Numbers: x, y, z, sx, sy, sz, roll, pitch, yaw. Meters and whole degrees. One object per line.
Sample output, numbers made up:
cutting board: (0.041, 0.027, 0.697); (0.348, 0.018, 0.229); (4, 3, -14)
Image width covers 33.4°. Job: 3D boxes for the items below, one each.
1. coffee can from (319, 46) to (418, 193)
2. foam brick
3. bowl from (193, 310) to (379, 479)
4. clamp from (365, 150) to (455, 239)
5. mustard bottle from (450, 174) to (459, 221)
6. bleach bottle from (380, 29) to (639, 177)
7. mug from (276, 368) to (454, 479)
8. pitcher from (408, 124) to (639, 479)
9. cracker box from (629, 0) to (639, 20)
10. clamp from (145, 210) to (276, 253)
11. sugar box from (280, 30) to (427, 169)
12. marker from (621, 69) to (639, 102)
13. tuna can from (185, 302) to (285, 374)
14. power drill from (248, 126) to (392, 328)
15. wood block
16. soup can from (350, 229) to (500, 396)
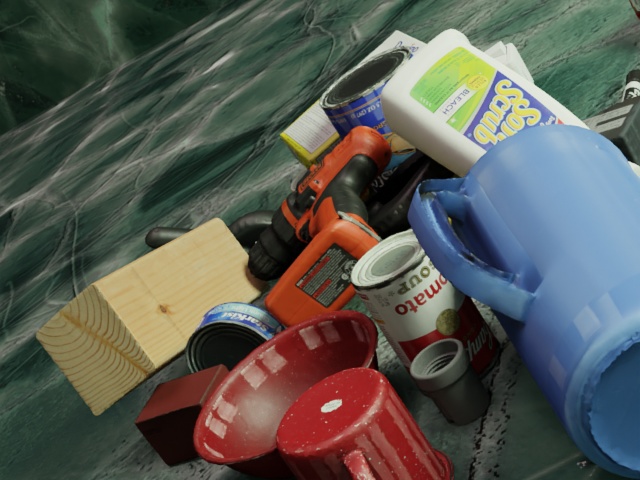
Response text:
coffee can: (0.078, -0.102, 1.038); (0.103, 0.140, 0.103); (-30, 21, 12)
foam brick: (-0.103, 0.145, 0.886); (0.078, 0.053, 0.051); (-20, 24, 32)
bowl: (-0.014, 0.125, 0.793); (0.162, 0.055, 0.162); (-29, 21, 12)
clamp: (0.052, -0.012, 0.960); (0.210, 0.036, 0.164); (-44, 16, 33)
mustard bottle: (0.155, -0.052, 0.929); (0.096, 0.058, 0.191); (-22, 23, 43)
bleach bottle: (0.164, -0.075, 0.837); (0.102, 0.068, 0.251); (-42, 51, -13)
mug: (0.027, 0.139, 0.663); (0.093, 0.081, 0.117); (-31, 20, 4)
pitcher: (0.156, 0.028, 0.639); (0.149, 0.145, 0.243); (-28, 24, 8)
cracker box: (0.421, -0.278, 1.016); (0.213, 0.072, 0.164); (-34, 21, -4)
clamp: (-0.085, 0.019, 1.113); (0.171, 0.120, 0.039); (-9, 50, 6)
sugar box: (0.047, -0.142, 1.131); (0.176, 0.048, 0.093); (-39, 33, -4)
marker: (0.278, -0.121, 0.954); (0.020, 0.020, 0.121); (-20, 25, 33)
tuna can: (-0.068, 0.095, 0.897); (0.086, 0.086, 0.033); (-23, 22, 27)
power drill: (-0.006, 0.001, 0.928); (0.185, 0.057, 0.187); (-49, 18, 22)
wood block: (-0.145, 0.063, 0.976); (0.090, 0.091, 0.205); (-38, -2, 30)
soup can: (0.075, 0.051, 0.757); (0.068, 0.102, 0.068); (-29, 21, 12)
